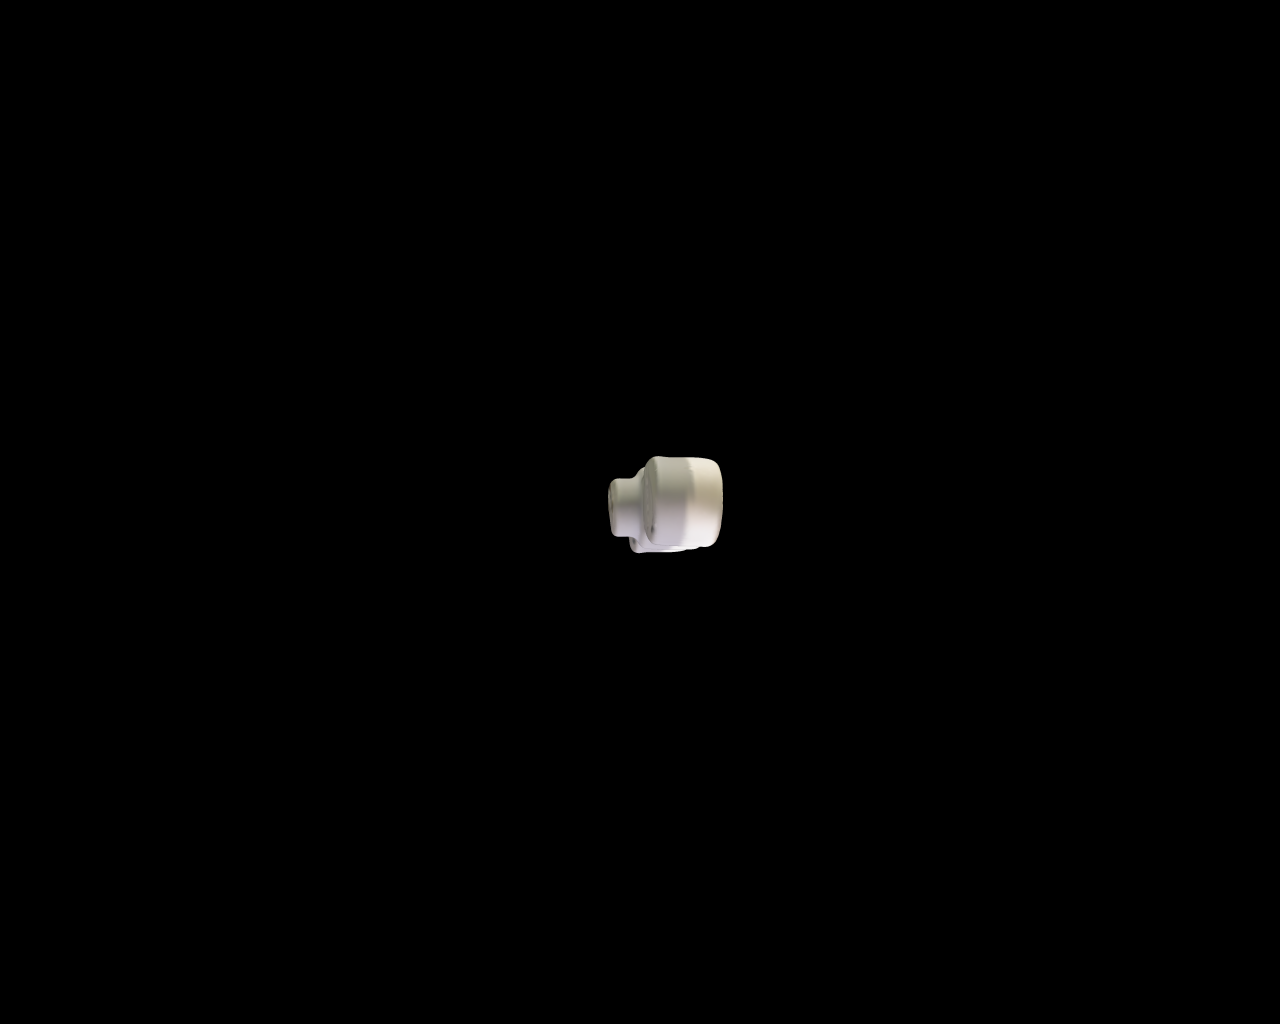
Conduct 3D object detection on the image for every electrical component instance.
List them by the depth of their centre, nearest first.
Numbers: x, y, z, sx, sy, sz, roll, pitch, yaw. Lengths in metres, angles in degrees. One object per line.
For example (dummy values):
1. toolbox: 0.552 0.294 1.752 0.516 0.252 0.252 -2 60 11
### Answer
1. electrical component: 0.001 -0.003 0.650 0.074 0.052 0.138 1 -4 -7
